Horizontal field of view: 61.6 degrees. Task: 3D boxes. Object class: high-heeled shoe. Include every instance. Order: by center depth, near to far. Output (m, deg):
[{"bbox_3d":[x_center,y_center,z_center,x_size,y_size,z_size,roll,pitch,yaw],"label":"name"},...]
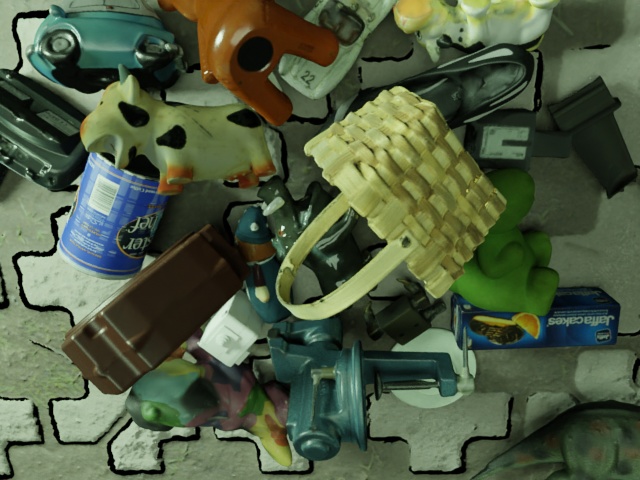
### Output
[{"bbox_3d":[0.102,-0.138,0.583,0.249,0.145,0.086,-26,106,9],"label":"high-heeled shoe"}]

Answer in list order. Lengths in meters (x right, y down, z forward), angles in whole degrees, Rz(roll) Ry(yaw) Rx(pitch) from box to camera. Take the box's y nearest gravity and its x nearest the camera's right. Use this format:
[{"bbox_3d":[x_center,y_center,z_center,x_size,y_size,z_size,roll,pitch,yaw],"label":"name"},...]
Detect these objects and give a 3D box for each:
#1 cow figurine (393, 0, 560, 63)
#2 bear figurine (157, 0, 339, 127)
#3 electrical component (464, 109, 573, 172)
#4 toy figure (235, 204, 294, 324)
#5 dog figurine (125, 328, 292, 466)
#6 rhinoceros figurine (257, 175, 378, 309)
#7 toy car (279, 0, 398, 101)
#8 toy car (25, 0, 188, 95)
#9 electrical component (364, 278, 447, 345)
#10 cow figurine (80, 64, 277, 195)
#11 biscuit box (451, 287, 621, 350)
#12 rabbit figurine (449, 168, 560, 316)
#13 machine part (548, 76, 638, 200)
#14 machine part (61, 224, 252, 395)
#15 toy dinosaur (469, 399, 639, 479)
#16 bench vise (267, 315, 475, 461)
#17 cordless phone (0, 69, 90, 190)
[{"bbox_3d":[0.164,-0.237,0.585,0.167,0.068,0.098,-6,153,6],"label":"cow figurine"},{"bbox_3d":[-0.089,-0.233,0.570,0.132,0.196,0.120,18,121,-45],"label":"bear figurine"},{"bbox_3d":[0.230,-0.119,0.636,0.119,0.048,0.074,-1,110,2],"label":"electrical component"},{"bbox_3d":[-0.075,0.031,0.691,0.058,0.064,0.154,-19,104,-12],"label":"toy figure"},{"bbox_3d":[-0.118,0.219,0.707,0.219,0.191,0.108,30,102,8],"label":"dog figurine"},{"bbox_3d":[-0.001,-0.002,0.663,0.112,0.073,0.190,-35,108,1],"label":"rhinoceros figurine"},{"bbox_3d":[0.031,-0.250,0.593,0.073,0.056,0.201,35,107,-10],"label":"toy car"},{"bbox_3d":[-0.232,-0.224,0.590,0.162,0.109,0.103,-5,88,-5],"label":"toy car"},{"bbox_3d":[0.109,0.097,0.722,0.102,0.045,0.078,-42,131,18],"label":"electrical component"},{"bbox_3d":[-0.154,-0.116,0.584,0.195,0.085,0.127,-6,79,-27],"label":"cow figurine"},{"bbox_3d":[0.280,0.102,0.707,0.203,0.059,0.062,-3,109,3],"label":"biscuit box"},{"bbox_3d":[0.204,-0.013,0.642,0.159,0.121,0.170,5,127,23],"label":"rabbit figurine"},{"bbox_3d":[0.334,-0.118,0.640,0.084,0.039,0.138,-31,104,7],"label":"machine part"},{"bbox_3d":[-0.192,0.078,0.625,0.087,0.201,0.201,49,59,-9],"label":"machine part"},{"bbox_3d":[0.413,0.283,0.743,0.405,0.131,0.192,-1,97,7],"label":"toy dinosaur"},{"bbox_3d":[0.056,0.157,0.641,0.241,0.224,0.128,-3,112,6],"label":"bench vise"},{"bbox_3d":[-0.371,-0.098,0.660,0.146,0.089,0.184,35,118,-10],"label":"cordless phone"}]
